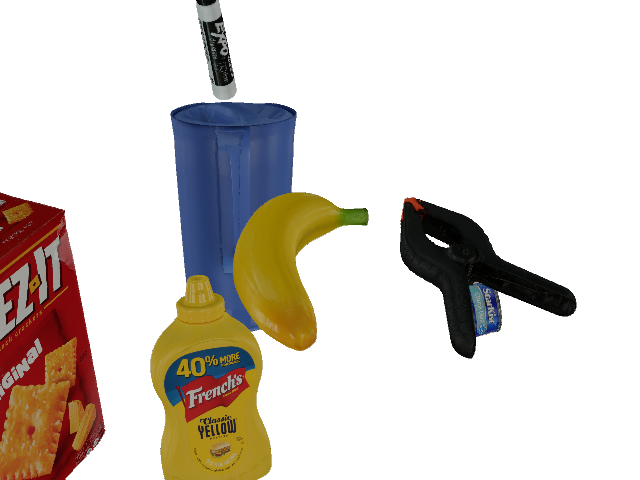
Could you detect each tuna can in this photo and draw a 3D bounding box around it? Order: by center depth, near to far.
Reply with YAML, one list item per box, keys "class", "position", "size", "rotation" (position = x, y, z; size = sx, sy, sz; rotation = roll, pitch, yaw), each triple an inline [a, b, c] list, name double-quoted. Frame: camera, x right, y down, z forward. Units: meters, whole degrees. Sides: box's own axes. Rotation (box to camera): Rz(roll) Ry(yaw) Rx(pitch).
- class: "tuna can"
  position: [0.167, 0.062, 1.167]
  size: [0.033, 0.086, 0.086]
  rotation: [-14, 2, -7]

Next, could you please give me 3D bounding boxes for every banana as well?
- class: "banana"
  position: [-0.019, 0.008, 0.649]
  size: [0.070, 0.037, 0.197]
  rotation: [3, 24, 11]

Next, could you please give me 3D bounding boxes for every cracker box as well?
- class: "cracker box"
  position: [-0.233, 0.100, 0.748]
  size: [0.072, 0.214, 0.164]
  rotation: [13, 36, 21]

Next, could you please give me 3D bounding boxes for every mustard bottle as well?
- class: "mustard bottle"
  position: [-0.097, 0.122, 0.924]
  size: [0.096, 0.192, 0.058]
  rotation: [-8, 19, -14]

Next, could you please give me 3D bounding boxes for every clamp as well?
- class: "clamp"
  position: [0.131, 0.023, 0.897]
  size: [0.120, 0.039, 0.171]
  rotation: [-7, 47, -25]

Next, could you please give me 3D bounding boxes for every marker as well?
- class: "marker"
  position: [-0.080, -0.155, 0.797]
  size: [0.020, 0.020, 0.121]
  rotation: [0, -38, 6]

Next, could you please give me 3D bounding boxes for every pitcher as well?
- class: "pitcher"
  position: [-0.093, -0.024, 1.156]
  size: [0.145, 0.243, 0.148]
  rotation: [16, 24, 40]
